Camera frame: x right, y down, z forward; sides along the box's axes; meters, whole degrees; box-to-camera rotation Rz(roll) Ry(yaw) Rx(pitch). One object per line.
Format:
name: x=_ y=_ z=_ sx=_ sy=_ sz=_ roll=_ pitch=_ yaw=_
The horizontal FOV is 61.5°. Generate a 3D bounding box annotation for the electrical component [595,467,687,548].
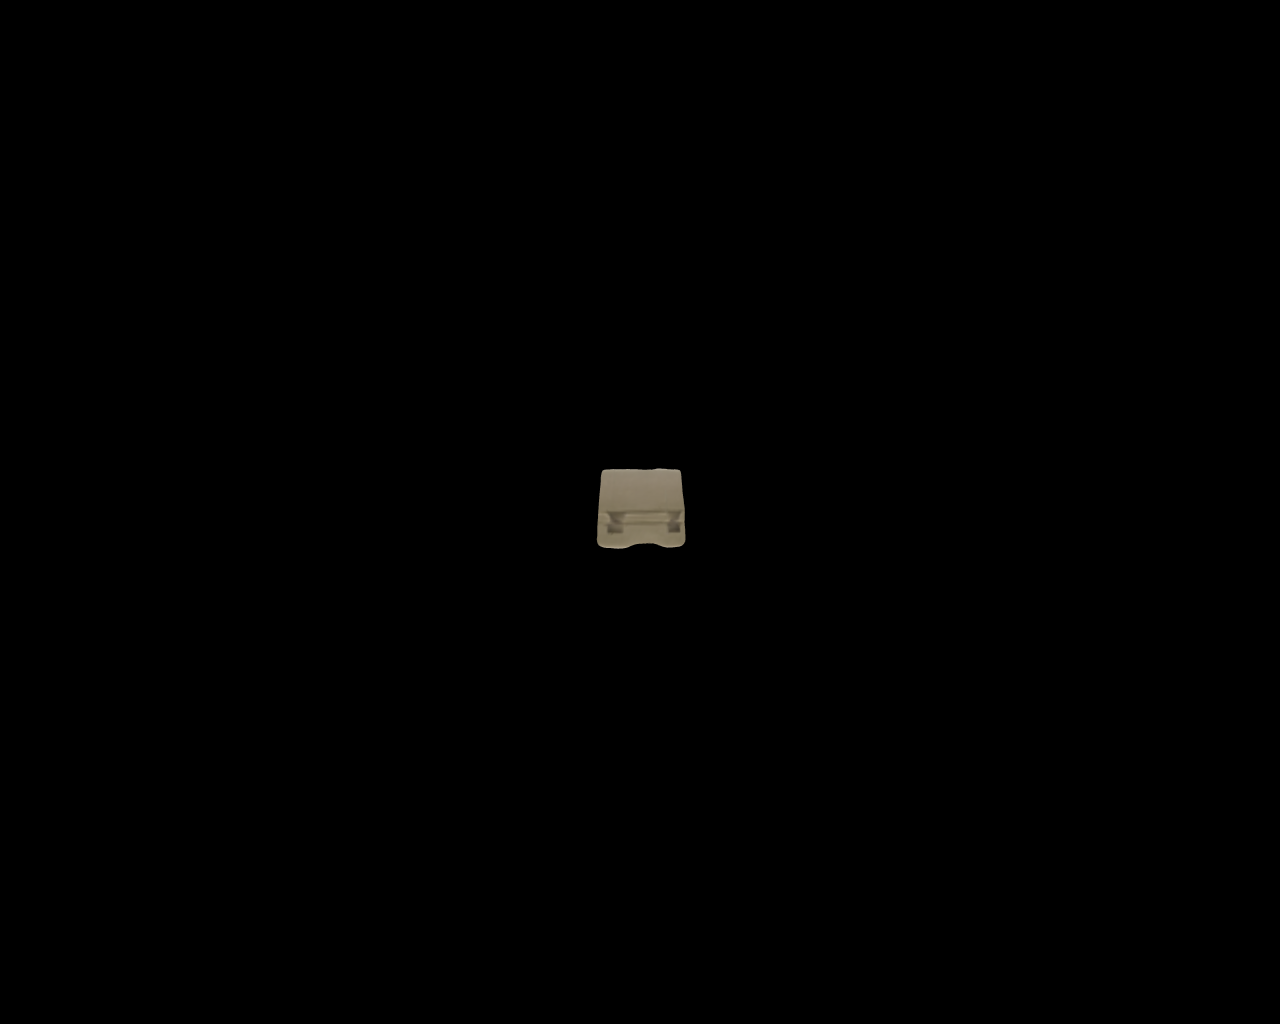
electrical component: x=0.001 y=-0.003 z=0.650 sx=0.055 sy=0.047 sz=0.055 roll=0 pitch=0 yaw=0
